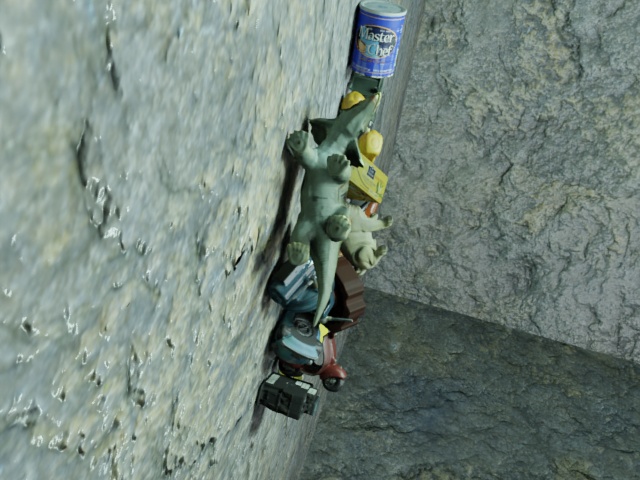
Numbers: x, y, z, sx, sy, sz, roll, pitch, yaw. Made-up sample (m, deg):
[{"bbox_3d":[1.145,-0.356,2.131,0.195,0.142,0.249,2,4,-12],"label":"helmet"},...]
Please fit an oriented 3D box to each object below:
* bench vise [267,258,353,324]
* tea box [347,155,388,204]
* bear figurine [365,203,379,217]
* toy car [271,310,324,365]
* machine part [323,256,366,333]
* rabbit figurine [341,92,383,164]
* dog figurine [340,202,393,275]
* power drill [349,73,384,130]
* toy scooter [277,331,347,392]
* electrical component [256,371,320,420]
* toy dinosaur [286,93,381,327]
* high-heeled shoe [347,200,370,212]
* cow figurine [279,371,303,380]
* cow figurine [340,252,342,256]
[{"bbox_3d":[-0.010,0.075,1.098,0.224,0.129,0.240,-59,145,-35],"label":"bench vise"},{"bbox_3d":[0.068,-0.141,1.177,0.169,0.098,0.068,26,78,-58],"label":"tea box"},{"bbox_3d":[0.113,-0.101,1.654,0.195,0.120,0.132,29,73,-76],"label":"bear figurine"},{"bbox_3d":[-0.060,0.222,1.214,0.103,0.109,0.162,-53,-162,26],"label":"toy car"},{"bbox_3d":[0.035,0.119,1.229,0.056,0.180,0.179,-16,132,-31],"label":"machine part"},{"bbox_3d":[0.087,-0.253,1.249,0.162,0.122,0.173,42,45,-73],"label":"rabbit figurine"},{"bbox_3d":[0.051,-0.017,1.244,0.121,0.190,0.172,-7,-110,64],"label":"dog figurine"},{"bbox_3d":[0.117,-0.353,1.360,0.207,0.086,0.232,54,51,-74],"label":"power drill"},{"bbox_3d":[-0.015,0.269,1.275,0.075,0.184,0.135,-2,104,-63],"label":"toy scooter"},{"bbox_3d":[-0.068,0.358,1.232,0.115,0.134,0.058,-8,113,-78],"label":"electrical component"},{"bbox_3d":[0.012,-0.065,0.951,0.192,0.131,0.404,-8,107,-75],"label":"toy dinosaur"},{"bbox_3d":[0.064,-0.081,1.426,0.145,0.086,0.249,-47,-161,3],"label":"high-heeled shoe"},{"bbox_3d":[-0.053,0.272,1.388,0.098,0.068,0.167,-68,174,-66],"label":"cow figurine"},{"bbox_3d":[0.057,0.021,1.599,0.195,0.086,0.127,-60,165,-48],"label":"cow figurine"}]
